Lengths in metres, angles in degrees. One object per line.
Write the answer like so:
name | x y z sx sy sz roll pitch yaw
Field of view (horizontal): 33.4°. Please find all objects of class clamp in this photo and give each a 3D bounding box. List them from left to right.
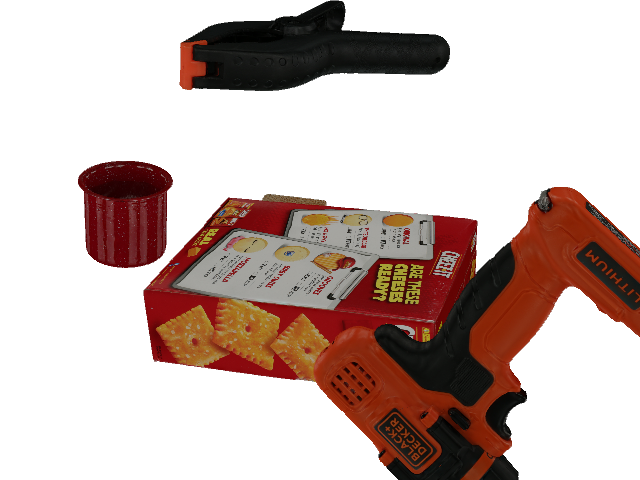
clamp | -0.018 -0.125 0.677 0.171 0.039 0.120 -8 22 -28

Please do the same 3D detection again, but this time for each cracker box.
cracker box | -0.001 0.038 0.807 0.214 0.072 0.164 6 28 17

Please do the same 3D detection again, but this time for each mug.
mug | -0.197 -0.031 1.088 0.093 0.081 0.117 3 28 -4

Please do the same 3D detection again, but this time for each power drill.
power drill | 0.115 0.078 0.590 0.188 0.184 0.057 -46 -1 15

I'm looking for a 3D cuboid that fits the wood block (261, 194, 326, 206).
wood block | -0.048 0.049 1.500 0.090 0.206 0.090 7 22 6
